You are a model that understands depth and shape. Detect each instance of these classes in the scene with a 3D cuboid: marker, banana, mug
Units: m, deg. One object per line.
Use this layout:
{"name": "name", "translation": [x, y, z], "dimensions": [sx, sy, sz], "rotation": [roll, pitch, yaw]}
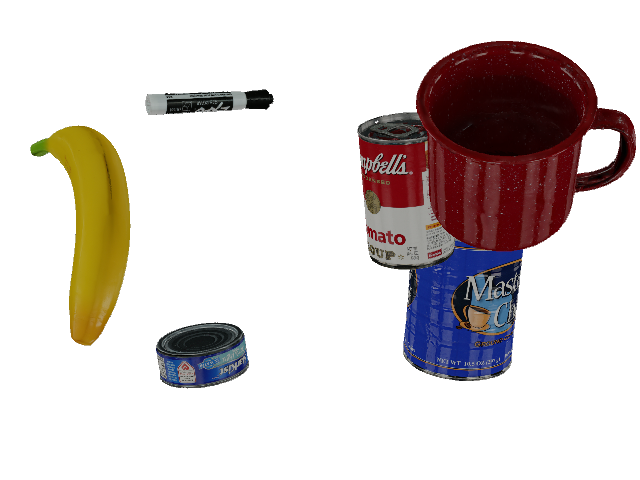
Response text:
{"name": "marker", "translation": [-0.101, -0.129, 0.990], "dimensions": [0.121, 0.020, 0.020], "rotation": [-6, 2, -23]}
{"name": "banana", "translation": [-0.160, -0.020, 0.741], "dimensions": [0.037, 0.198, 0.070], "rotation": [18, -54, -37]}
{"name": "mug", "translation": [0.112, -0.049, 0.584], "dimensions": [0.117, 0.093, 0.081], "rotation": [-2, -40, 5]}

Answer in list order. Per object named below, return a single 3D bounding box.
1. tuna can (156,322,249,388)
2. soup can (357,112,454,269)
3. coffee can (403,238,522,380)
{"name": "tuna can", "translation": [-0.112, 0.108, 1.014], "dimensions": [0.086, 0.034, 0.086], "rotation": [-6, 16, 2]}
{"name": "soup can", "translation": [0.065, -0.038, 0.799], "dimensions": [0.068, 0.102, 0.068], "rotation": [-5, 23, 2]}
{"name": "coffee can", "translation": [0.132, 0.044, 0.985], "dimensions": [0.103, 0.140, 0.103], "rotation": [2, 20, -1]}
